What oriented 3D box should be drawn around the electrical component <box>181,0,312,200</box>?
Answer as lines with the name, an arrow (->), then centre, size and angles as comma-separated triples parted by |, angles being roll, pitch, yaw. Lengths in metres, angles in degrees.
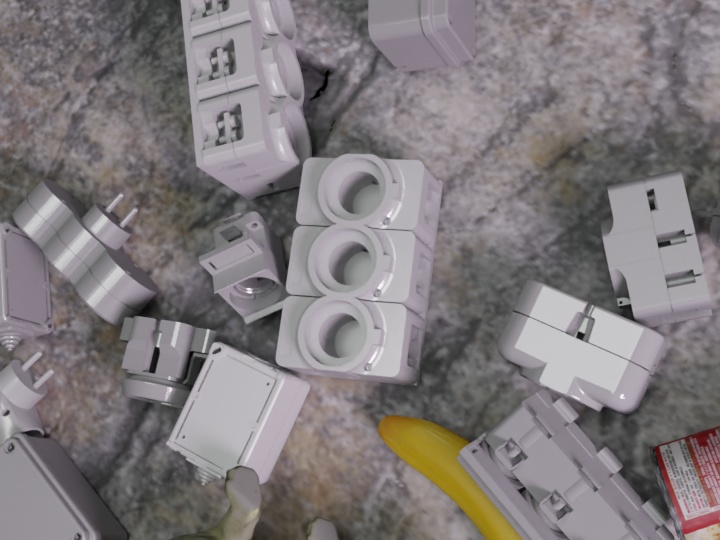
electrical component -> -0.080, -0.140, 0.800 | 0.062, 0.089, 0.150 | -12, 74, 16

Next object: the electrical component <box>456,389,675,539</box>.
electrical component -> 0.127, 0.138, 0.657 | 0.121, 0.079, 0.063 | 50, 118, 15

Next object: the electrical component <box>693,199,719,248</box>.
electrical component -> 0.248, -0.028, 0.676 | 0.077, 0.066, 0.047 | 15, 82, 51

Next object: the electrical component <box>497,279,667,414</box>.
electrical component -> 0.141, 0.053, 0.696 | 0.095, 0.054, 0.059 | 24, 86, 23

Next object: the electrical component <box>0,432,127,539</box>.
electrical component -> -0.249, 0.197, 0.800 | 0.108, 0.056, 0.109 | -47, 67, 4

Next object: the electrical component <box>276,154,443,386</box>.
electrical component -> 0.000, 0.000, 0.754 | 0.089, 0.062, 0.150 | 4, 79, 20

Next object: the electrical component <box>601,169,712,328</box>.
electrical component -> 0.190, -0.011, 0.696 | 0.056, 0.050, 0.089 | -12, 74, 16

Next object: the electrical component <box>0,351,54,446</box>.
electrical component -> -0.272, 0.097, 0.837 | 0.079, 0.044, 0.077 | -42, 68, 5

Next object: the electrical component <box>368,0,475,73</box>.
electrical component -> 0.047, -0.208, 0.778 | 0.057, 0.078, 0.113 | -4, 76, 21

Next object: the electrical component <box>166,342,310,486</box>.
electrical component -> -0.086, 0.108, 0.760 | 0.062, 0.061, 0.096 | 23, 86, 22

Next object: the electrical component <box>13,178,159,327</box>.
electrical component -> -0.203, -0.027, 0.838 | 0.073, 0.052, 0.138 | -48, 67, 3

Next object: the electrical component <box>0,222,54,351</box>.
electrical component -> -0.287, 0.019, 0.852 | 0.061, 0.062, 0.096 | -13, 74, 16

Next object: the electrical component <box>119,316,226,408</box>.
electrical component -> -0.142, 0.069, 0.792 | 0.078, 0.058, 0.057 | 7, 77, 21

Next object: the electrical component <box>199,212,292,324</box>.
electrical component -> -0.079, -0.004, 0.780 | 0.042, 0.081, 0.063 | -23, 49, 13
